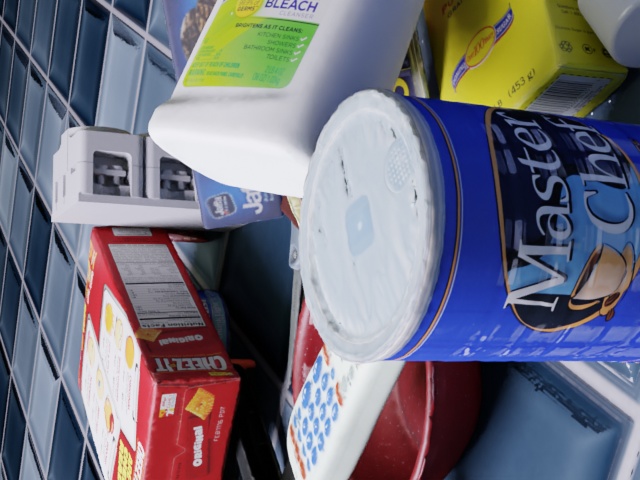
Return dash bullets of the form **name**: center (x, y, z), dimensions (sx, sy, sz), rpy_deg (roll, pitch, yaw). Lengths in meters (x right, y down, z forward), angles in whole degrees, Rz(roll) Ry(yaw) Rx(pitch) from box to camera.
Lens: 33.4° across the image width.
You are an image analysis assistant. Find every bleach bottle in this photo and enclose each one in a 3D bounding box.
- **bleach bottle**: center (0.011, -0.146, 0.502), dimensions (0.103, 0.068, 0.251), rpy_deg (11, 75, 39)

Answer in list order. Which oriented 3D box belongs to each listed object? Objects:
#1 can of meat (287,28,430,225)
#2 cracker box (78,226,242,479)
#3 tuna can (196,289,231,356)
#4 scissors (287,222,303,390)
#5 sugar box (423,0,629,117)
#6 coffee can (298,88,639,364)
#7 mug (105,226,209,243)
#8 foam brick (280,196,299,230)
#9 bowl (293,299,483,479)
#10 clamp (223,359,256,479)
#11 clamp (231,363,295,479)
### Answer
- **can of meat**: center (0.020, -0.057, 0.566), dimensions (0.057, 0.084, 0.102), rpy_deg (-86, -17, -63)
- **cracker box**: center (-0.132, 0.110, 0.830), dimensions (0.214, 0.072, 0.164), rpy_deg (-126, 41, -52)
- **tuna can**: center (-0.106, 0.084, 0.914), dimensions (0.086, 0.033, 0.086), rpy_deg (3, 90, 64)
- **scissors**: center (-0.005, 0.001, 0.735), dimensions (0.096, 0.016, 0.202), rpy_deg (161, 109, -64)
- **sugar box**: center (0.089, -0.132, 0.524), dimensions (0.093, 0.048, 0.176), rpy_deg (-46, 48, 54)
- **coffee can**: center (0.076, -0.002, 0.427), dimensions (0.103, 0.140, 0.103), rpy_deg (3, 90, 64)
- **mug**: center (-0.149, -0.045, 0.931), dimensions (0.093, 0.117, 0.081), rpy_deg (175, 102, -65)
- **foam brick**: center (0.014, -0.042, 0.661), dimensions (0.053, 0.051, 0.078), rpy_deg (-132, 50, -56)
- **bowl**: center (0.041, 0.077, 0.586), dimensions (0.162, 0.055, 0.162), rpy_deg (3, 90, 64)
- **clamp**: center (-0.086, 0.168, 0.861), dimensions (0.120, 0.039, 0.171), rpy_deg (28, 110, 56)
- **clamp**: center (-0.022, 0.185, 0.726), dimensions (0.165, 0.036, 0.210), rpy_deg (-18, 74, 59)
